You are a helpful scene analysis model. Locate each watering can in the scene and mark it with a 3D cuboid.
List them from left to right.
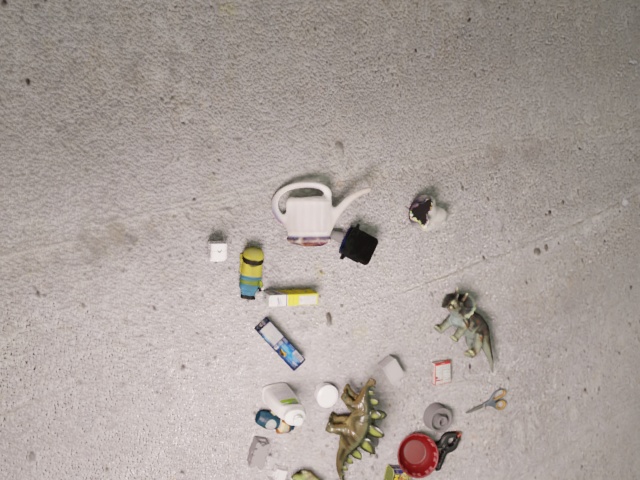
[{"bbox_3d":[0.005,-0.089,1.773,0.348,0.104,0.224,0,93,-2],"label":"watering can"}]

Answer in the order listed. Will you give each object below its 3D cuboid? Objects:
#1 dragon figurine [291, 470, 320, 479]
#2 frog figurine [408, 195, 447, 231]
[{"bbox_3d":[-0.078,0.933,1.815,0.409,0.122,0.244,8,83,-29],"label":"dragon figurine"},{"bbox_3d":[0.412,-0.102,1.956,0.160,0.122,0.138,-1,86,-56],"label":"frog figurine"}]
